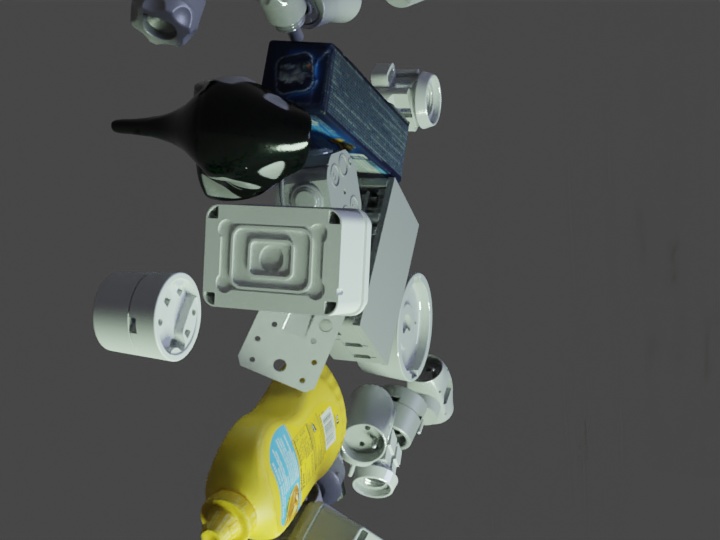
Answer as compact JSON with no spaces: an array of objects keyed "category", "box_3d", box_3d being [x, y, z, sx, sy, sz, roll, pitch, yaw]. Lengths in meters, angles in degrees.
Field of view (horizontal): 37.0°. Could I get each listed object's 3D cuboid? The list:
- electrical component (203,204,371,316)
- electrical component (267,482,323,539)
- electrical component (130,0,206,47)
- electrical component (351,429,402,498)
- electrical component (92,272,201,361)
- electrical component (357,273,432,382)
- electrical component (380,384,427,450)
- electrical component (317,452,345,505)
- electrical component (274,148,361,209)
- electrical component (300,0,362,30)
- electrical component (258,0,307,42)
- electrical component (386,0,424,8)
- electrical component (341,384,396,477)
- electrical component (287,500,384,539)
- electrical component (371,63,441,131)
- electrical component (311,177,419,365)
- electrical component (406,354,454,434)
[{"category":"electrical component","box_3d":[-0.052,-0.008,0.787,0.057,0.113,0.078,-2,95,-66]},{"category":"electrical component","box_3d":[-0.057,0.228,0.908,0.079,0.043,0.077,-52,141,-43]},{"category":"electrical component","box_3d":[-0.119,-0.177,0.685,0.043,0.043,0.062,59,39,-56]},{"category":"electrical component","box_3d":[0.017,0.196,1.090,0.066,0.048,0.055,70,23,-45]},{"category":"electrical component","box_3d":[-0.134,0.028,0.672,0.055,0.047,0.055,3,90,-69]},{"category":"electrical component","box_3d":[0.027,0.055,1.072,0.108,0.060,0.108,3,90,-69]},{"category":"electrical component","box_3d":[0.037,0.155,1.123,0.055,0.055,0.047,71,35,-45]},{"category":"electrical component","box_3d":[-0.034,0.177,0.959,0.062,0.048,0.048,-61,148,-60]},{"category":"electrical component","box_3d":[-0.035,-0.063,0.895,0.080,0.051,0.080,-5,90,-68]},{"category":"electrical component","box_3d":[-0.032,-0.225,0.905,0.065,0.044,0.044,-40,130,-56]},{"category":"electrical component","box_3d":[-0.058,-0.204,0.848,0.061,0.035,0.035,66,34,-54]},{"category":"electrical component","box_3d":[0.044,-0.288,1.086,0.081,0.043,0.043,-43,133,-60]},{"category":"electrical component","box_3d":[0.002,0.163,1.039,0.077,0.044,0.079,-75,-177,-67]},{"category":"electrical component","box_3d":[-0.024,0.257,0.877,0.108,0.056,0.108,-60,147,-13]},{"category":"electrical component","box_3d":[0.048,-0.173,1.096,0.058,0.057,0.078,-66,151,-41]},{"category":"electrical component","box_3d":[0.000,0.000,0.992,0.089,0.062,0.150,57,41,-57]},{"category":"electrical component","box_3d":[0.076,0.151,1.236,0.077,0.043,0.079,73,29,-42]}]
